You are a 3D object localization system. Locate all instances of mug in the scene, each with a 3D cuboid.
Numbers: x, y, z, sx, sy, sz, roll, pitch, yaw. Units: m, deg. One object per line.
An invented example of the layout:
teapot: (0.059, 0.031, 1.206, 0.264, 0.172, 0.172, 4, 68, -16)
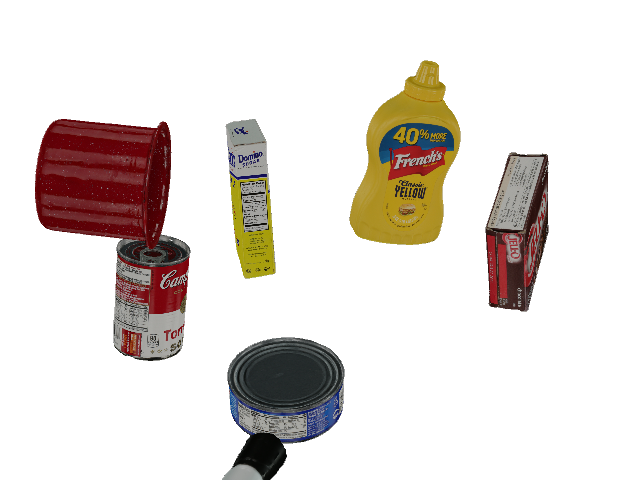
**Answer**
mug: (-0.156, -0.046, 0.785, 0.081, 0.093, 0.117, 6, 13, 1)

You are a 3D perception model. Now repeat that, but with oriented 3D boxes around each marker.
marker: (-0.041, 0.111, 0.413, 0.020, 0.020, 0.121, 0, 23, 21)

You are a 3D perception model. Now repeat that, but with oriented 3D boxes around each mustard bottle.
mustard bottle: (0.093, -0.091, 1.098, 0.096, 0.192, 0.058, 4, 26, -13)

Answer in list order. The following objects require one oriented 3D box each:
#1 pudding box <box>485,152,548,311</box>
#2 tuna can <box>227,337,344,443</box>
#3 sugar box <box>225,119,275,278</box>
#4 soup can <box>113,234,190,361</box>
pudding box: (0.172, -0.009, 0.926, 0.039, 0.090, 0.113, 6, 42, 17)
tuna can: (-0.025, 0.110, 0.786, 0.086, 0.034, 0.086, -1, 31, 0)
sugar box: (-0.087, -0.052, 1.317, 0.048, 0.176, 0.093, -9, 24, -8)
soup can: (-0.160, 0.054, 1.004, 0.068, 0.102, 0.068, 6, 22, -3)
